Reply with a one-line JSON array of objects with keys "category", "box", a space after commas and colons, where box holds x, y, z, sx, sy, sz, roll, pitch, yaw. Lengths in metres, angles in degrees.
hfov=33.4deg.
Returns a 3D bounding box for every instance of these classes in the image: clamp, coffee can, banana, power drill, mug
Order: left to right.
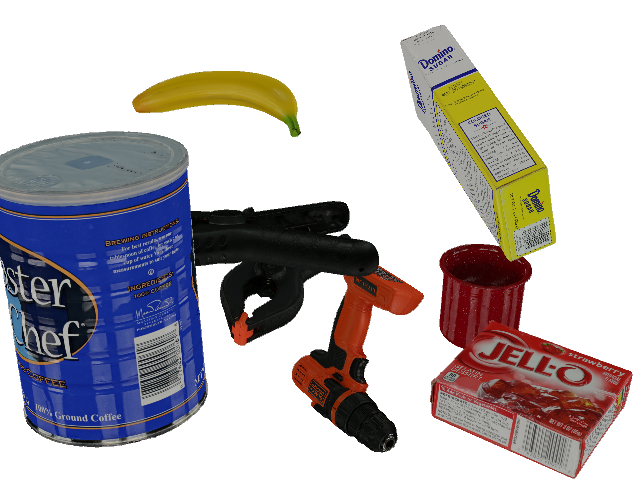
[{"category": "coffee can", "box": [-0.116, 0.023, 0.570, 0.103, 0.140, 0.103, -2, 22, 1]}, {"category": "banana", "box": [-0.106, -0.156, 1.157, 0.198, 0.037, 0.069, 9, 46, 18]}, {"category": "clamp", "box": [-0.062, -0.001, 0.779, 0.209, 0.036, 0.165, -2, 12, -13]}, {"category": "clamp", "box": [-0.055, 0.029, 1.033, 0.120, 0.039, 0.171, 17, 41, 21]}, {"category": "power drill", "box": [0.051, 0.131, 1.245, 0.057, 0.188, 0.185, 13, 14, -41]}, {"category": "mug", "box": [0.163, 0.055, 1.102, 0.093, 0.081, 0.117, -3, 28, -9]}]

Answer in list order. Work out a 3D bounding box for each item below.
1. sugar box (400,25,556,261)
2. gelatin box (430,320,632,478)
[{"category": "sugar box", "box": [0.120, -0.077, 0.817, 0.048, 0.176, 0.093, -22, -39, -1]}, {"category": "gelatin box", "box": [0.116, 0.084, 0.592, 0.089, 0.030, 0.073, 21, 35, 28]}]
